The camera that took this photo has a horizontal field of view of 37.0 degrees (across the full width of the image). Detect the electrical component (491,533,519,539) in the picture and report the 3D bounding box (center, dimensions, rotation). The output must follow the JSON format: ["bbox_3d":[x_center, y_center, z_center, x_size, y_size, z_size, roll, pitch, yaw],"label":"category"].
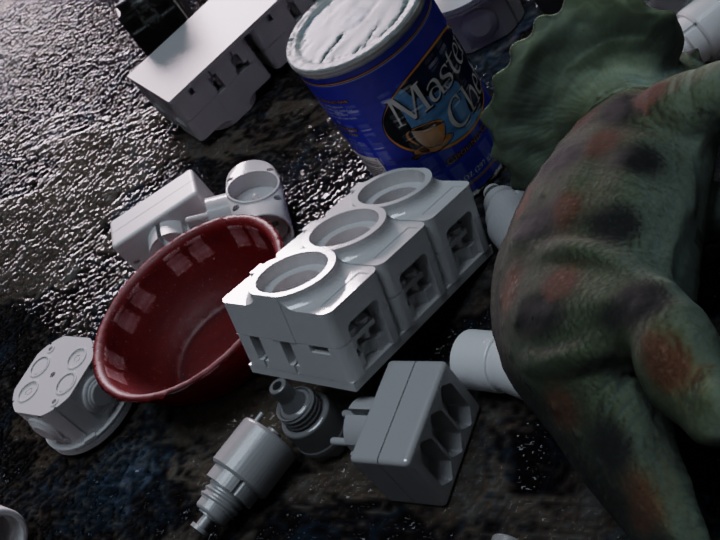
[{"bbox_3d":[0.061,0.156,0.509,0.043,0.043,0.062,-1,50,39],"label":"electrical component"}]

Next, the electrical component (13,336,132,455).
[{"bbox_3d":[-0.209,0.090,0.789,0.080,0.051,0.080,-22,41,20],"label":"electrical component"}]

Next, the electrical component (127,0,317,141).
[{"bbox_3d":[-0.115,-0.212,1.012,0.186,0.060,0.105,-45,38,-8],"label":"electrical component"}]

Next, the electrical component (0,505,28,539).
[{"bbox_3d":[-0.266,0.178,0.756,0.065,0.044,0.044,16,62,52],"label":"electrical component"}]

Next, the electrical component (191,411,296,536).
[{"bbox_3d":[-0.073,0.126,0.651,0.040,0.040,0.078,19,64,48],"label":"electrical component"}]

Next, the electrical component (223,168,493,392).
[{"bbox_3d":[0.000,0.000,0.664,0.089,0.061,0.150,5,36,42],"label":"electrical component"}]

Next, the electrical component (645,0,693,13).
[{"bbox_3d":[0.208,-0.191,0.734,0.055,0.055,0.047,-21,37,22],"label":"electrical component"}]

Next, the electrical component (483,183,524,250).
[{"bbox_3d":[0.098,-0.031,0.670,0.040,0.040,0.078,-36,38,4],"label":"electrical component"}]

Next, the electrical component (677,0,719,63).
[{"bbox_3d":[0.218,-0.150,0.695,0.078,0.040,0.040,-37,37,2],"label":"electrical component"}]

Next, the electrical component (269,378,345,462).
[{"bbox_3d":[-0.033,0.086,0.641,0.035,0.061,0.035,-23,39,20],"label":"electrical component"}]

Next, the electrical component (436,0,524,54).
[{"bbox_3d":[0.089,-0.216,0.858,0.080,0.051,0.080,-22,40,20],"label":"electrical component"}]

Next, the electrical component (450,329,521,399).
[{"bbox_3d":[0.083,0.052,0.599,0.065,0.044,0.044,2,53,46],"label":"electrical component"}]

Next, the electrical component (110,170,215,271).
[{"bbox_3d":[-0.151,-0.025,0.862,0.083,0.047,0.075,-32,38,8],"label":"electrical component"}]

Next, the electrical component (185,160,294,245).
[{"bbox_3d":[-0.095,-0.042,0.826,0.079,0.044,0.077,-14,39,-3],"label":"electrical component"}]

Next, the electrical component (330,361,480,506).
[{"bbox_3d":[0.017,0.090,0.608,0.077,0.047,0.065,-3,50,37],"label":"electrical component"}]
